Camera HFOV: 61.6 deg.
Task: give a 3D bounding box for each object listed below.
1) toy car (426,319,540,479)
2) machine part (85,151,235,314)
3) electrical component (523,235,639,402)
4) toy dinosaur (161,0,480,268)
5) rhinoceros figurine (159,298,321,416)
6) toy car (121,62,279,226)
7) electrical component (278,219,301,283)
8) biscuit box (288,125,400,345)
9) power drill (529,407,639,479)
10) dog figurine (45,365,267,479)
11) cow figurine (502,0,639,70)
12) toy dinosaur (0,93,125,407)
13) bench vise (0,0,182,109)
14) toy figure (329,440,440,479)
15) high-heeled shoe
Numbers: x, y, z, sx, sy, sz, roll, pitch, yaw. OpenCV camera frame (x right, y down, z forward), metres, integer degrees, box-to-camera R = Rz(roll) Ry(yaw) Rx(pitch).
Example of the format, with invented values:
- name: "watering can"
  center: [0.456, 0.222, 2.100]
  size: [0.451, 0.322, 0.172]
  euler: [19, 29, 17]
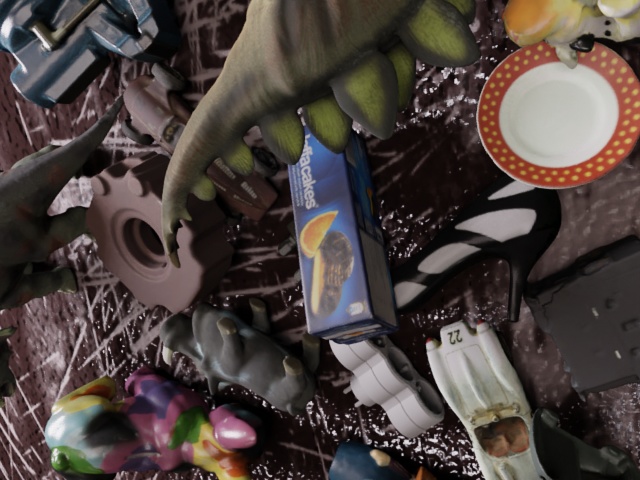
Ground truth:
- name: "toy car"
  center: [0.173, 0.171, 0.524]
  size: [0.073, 0.056, 0.201]
  euler: [-26, 94, 23]
- name: "machine part"
  center: [-0.179, -0.003, 0.586]
  size: [0.180, 0.056, 0.179]
  euler: [16, 124, 25]
- name: "electrical component"
  center: [0.263, 0.064, 0.466]
  size: [0.134, 0.058, 0.115]
  euler: [-30, 94, 24]
- name: "toy dinosaur"
  center: [0.003, -0.168, 0.405]
  size: [0.471, 0.105, 0.198]
  euler: [-40, 102, 17]
- name: "rhinoceros figurine"
  center: [-0.090, 0.127, 0.605]
  size: [0.190, 0.073, 0.112]
  euler: [23, 120, 11]
- name: "toy car"
  center: [-0.131, -0.099, 0.572]
  size: [0.202, 0.053, 0.089]
  euler: [44, 110, 6]
- name: "electrical component"
  center: [-0.001, -0.002, 0.554]
  size: [0.094, 0.021, 0.063]
  euler: [-41, 70, 22]
- name: "biscuit box"
  center: [0.017, -0.013, 0.483]
  size: [0.063, 0.059, 0.203]
  euler: [-20, 62, 24]
- name: "power drill"
  center: [0.161, 0.243, 0.472]
  size: [0.232, 0.086, 0.207]
  euler: [28, 118, 3]
- name: "dog figurine"
  center: [-0.169, 0.225, 0.601]
  size: [0.219, 0.191, 0.108]
  euler: [9, 100, 33]
- name: "cow figurine"
  center: [0.231, -0.180, 0.407]
  size: [0.167, 0.098, 0.068]
  euler: [-8, 76, 30]
- name: "toy dinosaur"
  center: [-0.357, 0.007, 0.602]
  size: [0.131, 0.192, 0.404]
  euler: [32, 113, 8]
- name: "bench vise"
  center: [-0.265, -0.263, 0.542]
  size: [0.223, 0.129, 0.240]
  euler: [-37, 96, 25]
- name: "toy figure"
  center: [0.087, 0.268, 0.581]
  size: [0.155, 0.058, 0.064]
  euler: [18, 147, 14]
- name: "high-heeled shoe"
  center: [0.093, 0.001, 0.510]
  size: [0.249, 0.086, 0.145]
  euler: [1, 82, 28]
